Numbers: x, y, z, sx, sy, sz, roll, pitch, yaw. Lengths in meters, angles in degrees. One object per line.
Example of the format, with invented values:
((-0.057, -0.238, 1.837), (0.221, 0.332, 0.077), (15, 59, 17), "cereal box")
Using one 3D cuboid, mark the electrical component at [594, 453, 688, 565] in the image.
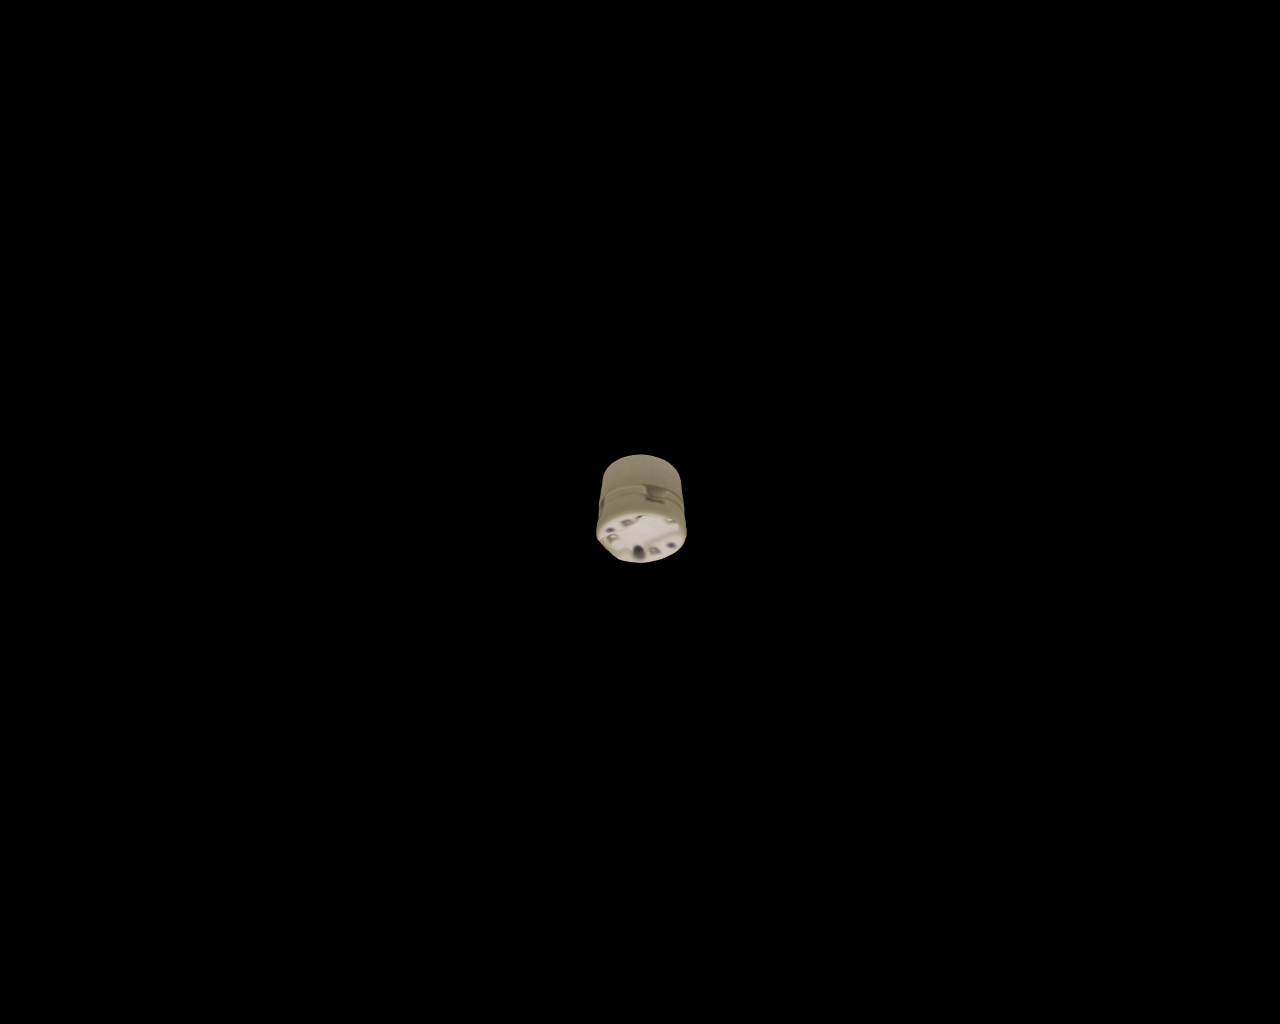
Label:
((0.001, -0.003, 0.650), (0.055, 0.047, 0.055), (0, -37, 0), "electrical component")
